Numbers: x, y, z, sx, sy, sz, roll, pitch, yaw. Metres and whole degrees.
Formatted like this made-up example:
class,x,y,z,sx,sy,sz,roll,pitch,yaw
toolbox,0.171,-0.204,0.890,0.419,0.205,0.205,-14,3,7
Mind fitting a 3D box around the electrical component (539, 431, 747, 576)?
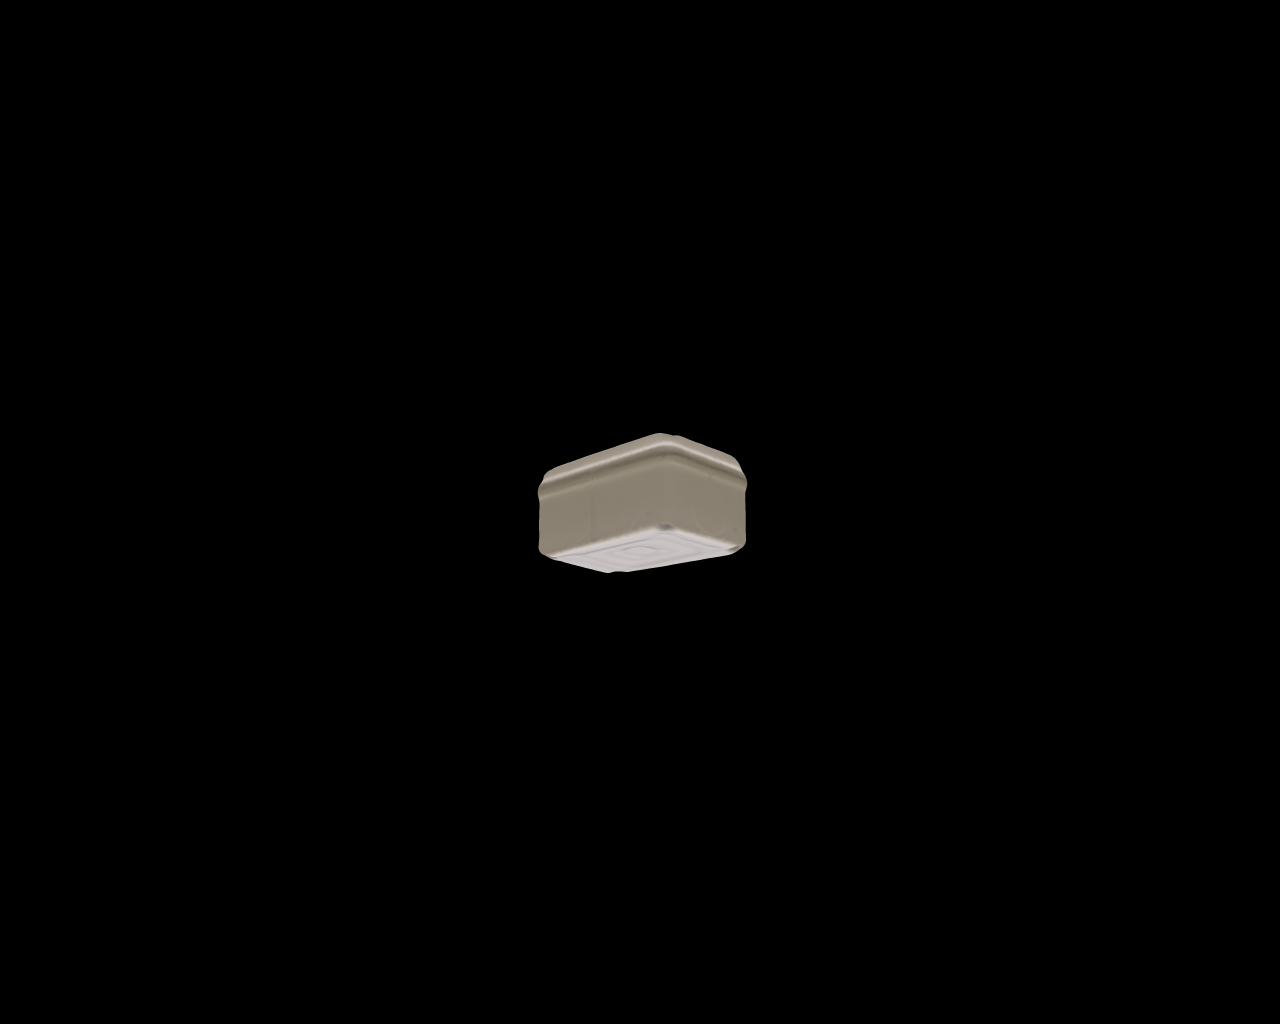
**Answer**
class,x,y,z,sx,sy,sz,roll,pitch,yaw
electrical component,0.001,-0.003,0.650,0.113,0.057,0.078,-14,-22,40
